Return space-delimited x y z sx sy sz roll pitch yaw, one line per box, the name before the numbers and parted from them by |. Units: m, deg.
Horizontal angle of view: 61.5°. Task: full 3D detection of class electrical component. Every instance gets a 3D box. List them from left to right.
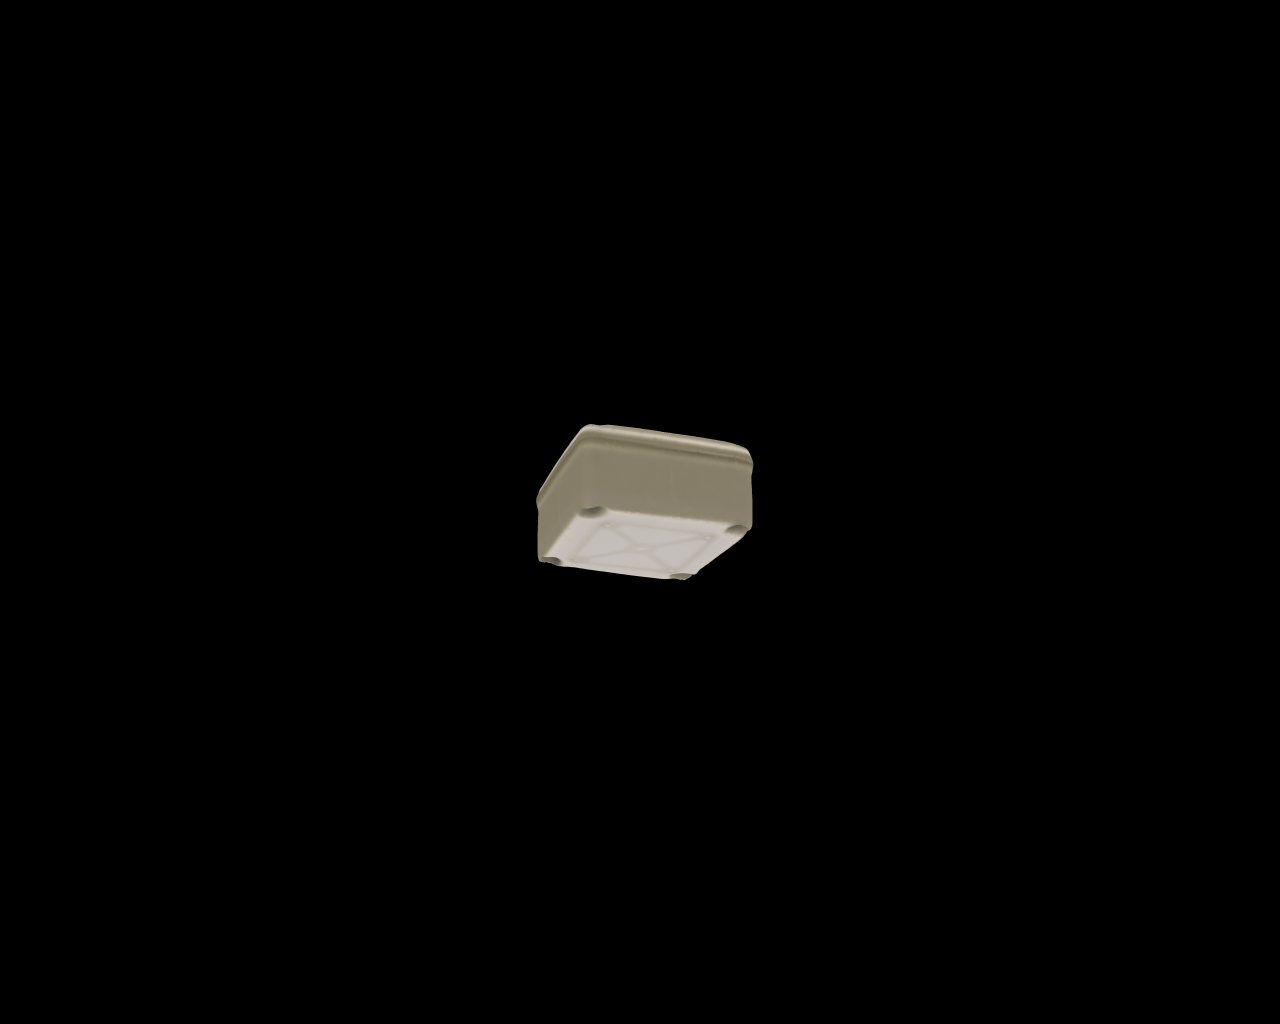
electrical component | 0.001 -0.003 0.650 0.109 0.056 0.108 8 -23 -18
